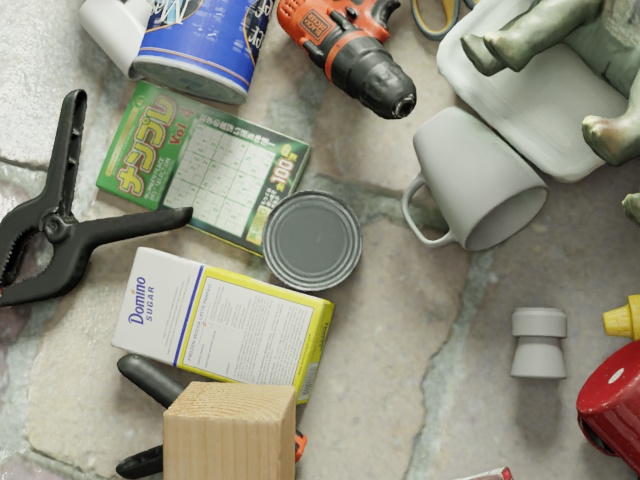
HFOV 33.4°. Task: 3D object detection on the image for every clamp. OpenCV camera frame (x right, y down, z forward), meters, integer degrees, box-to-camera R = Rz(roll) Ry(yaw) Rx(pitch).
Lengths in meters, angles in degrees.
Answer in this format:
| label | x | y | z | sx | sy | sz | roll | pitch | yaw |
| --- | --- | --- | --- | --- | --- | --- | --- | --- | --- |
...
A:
| label | x | y | z | sx | sy | sz | roll | pitch | yaw |
| --- | --- | --- | --- | --- | --- | --- | --- | --- | --- |
| clamp | -0.099 | 0.171 | 0.907 | 0.171 | 0.039 | 0.120 | 18 | 120 | 7 |
| clamp | -0.223 | -0.009 | 0.965 | 0.165 | 0.036 | 0.210 | 40 | 97 | 14 |

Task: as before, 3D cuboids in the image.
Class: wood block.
| label | x | y | z | sx | sy | sz | roll | pitch | yaw |
| --- | --- | --- | --- | --- | --- | --- | --- | --- | --- |
| wood block | -0.069 | 0.225 | 0.841 | 0.090 | 0.090 | 0.206 | 2 | 99 | 7 |

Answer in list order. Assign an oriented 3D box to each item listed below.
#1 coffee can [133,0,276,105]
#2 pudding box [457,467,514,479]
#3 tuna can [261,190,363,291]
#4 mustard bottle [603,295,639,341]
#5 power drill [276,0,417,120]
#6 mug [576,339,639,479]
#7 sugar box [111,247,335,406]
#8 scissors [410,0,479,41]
| label | x | y | z | sx | sy | sz | roll | pitch | yaw |
| --- | --- | --- | --- | --- | --- | --- | --- | --- | --- |
| coffee can | -0.094 | -0.202 | 0.933 | 0.103 | 0.102 | 0.140 | 15 | 86 | 15 |
| pudding box | 0.098 | 0.210 | 0.836 | 0.113 | 0.090 | 0.039 | -16 | 77 | 11 |
| tuna can | -0.006 | 0.001 | 0.911 | 0.086 | 0.034 | 0.086 | 0 | 87 | 3 |
| mustard bottle | 0.317 | 0.054 | 0.822 | 0.192 | 0.058 | 0.096 | -8 | 88 | 12 |
| power drill | 0.066 | -0.207 | 0.886 | 0.188 | 0.057 | 0.185 | -47 | 52 | 7 |
| mug | 0.243 | 0.133 | 0.809 | 0.081 | 0.117 | 0.093 | 45 | 55 | -3 |
| sugar box | -0.085 | 0.073 | 0.921 | 0.176 | 0.048 | 0.093 | 16 | 90 | 18 |
| scissors | 0.119 | -0.274 | 0.938 | 0.096 | 0.016 | 0.202 | 0 | 82 | 12 |
